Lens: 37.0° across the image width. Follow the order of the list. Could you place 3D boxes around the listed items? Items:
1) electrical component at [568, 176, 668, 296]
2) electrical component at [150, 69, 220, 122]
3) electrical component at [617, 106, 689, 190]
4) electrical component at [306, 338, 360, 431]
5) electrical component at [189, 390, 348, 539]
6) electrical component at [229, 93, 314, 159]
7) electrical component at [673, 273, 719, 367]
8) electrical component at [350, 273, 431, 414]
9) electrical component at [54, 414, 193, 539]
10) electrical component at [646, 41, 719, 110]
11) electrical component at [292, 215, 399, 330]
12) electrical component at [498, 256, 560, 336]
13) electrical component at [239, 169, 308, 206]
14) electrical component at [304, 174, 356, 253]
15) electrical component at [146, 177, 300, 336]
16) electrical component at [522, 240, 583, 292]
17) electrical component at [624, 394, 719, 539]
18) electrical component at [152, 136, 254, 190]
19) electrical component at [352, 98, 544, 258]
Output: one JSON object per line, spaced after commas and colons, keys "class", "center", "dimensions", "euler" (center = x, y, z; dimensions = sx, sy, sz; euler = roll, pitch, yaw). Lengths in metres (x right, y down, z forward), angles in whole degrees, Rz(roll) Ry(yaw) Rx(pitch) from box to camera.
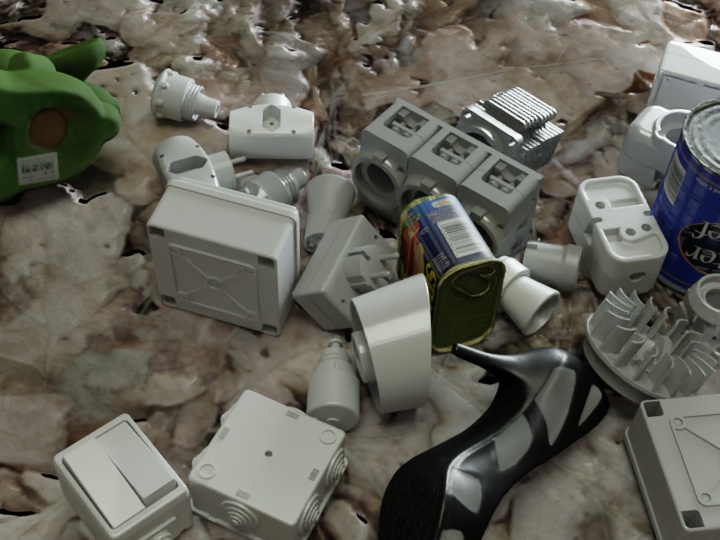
{"class": "electrical component", "center": [0.219, -0.026, 0.922], "dimensions": [0.054, 0.059, 0.095], "euler": [-7, 51, -10]}
{"class": "electrical component", "center": [-0.165, -0.161, 1.021], "dimensions": [0.062, 0.048, 0.048], "euler": [17, 51, 1]}
{"class": "electrical component", "center": [0.294, -0.107, 0.994], "dimensions": [0.095, 0.059, 0.053], "euler": [31, 55, 21]}
{"class": "electrical component", "center": [-0.020, 0.087, 0.824], "dimensions": [0.040, 0.040, 0.078], "euler": [3, 50, -2]}
{"class": "electrical component", "center": [-0.065, 0.143, 0.769], "dimensions": [0.100, 0.048, 0.099], "euler": [21, 52, 14]}
{"class": "electrical component", "center": [-0.082, -0.138, 1.007], "dimensions": [0.077, 0.043, 0.079], "euler": [0, 50, -4]}
{"class": "electrical component", "center": [0.287, 0.036, 0.877], "dimensions": [0.048, 0.055, 0.066], "euler": [-5, 51, -8]}
{"class": "electrical component", "center": [0.028, 0.058, 0.816], "dimensions": [0.064, 0.099, 0.099], "euler": [-14, 52, -6]}
{"class": "electrical component", "center": [-0.160, 0.156, 0.744], "dimensions": [0.062, 0.061, 0.096], "euler": [-32, 59, -26]}
{"class": "electrical component", "center": [0.337, -0.177, 1.054], "dimensions": [0.096, 0.061, 0.061], "euler": [18, 51, 11]}
{"class": "electrical component", "center": [0.000, 0.000, 0.866], "dimensions": [0.076, 0.047, 0.083], "euler": [-9, 43, 44]}
{"class": "electrical component", "center": [0.130, 0.021, 0.887], "dimensions": [0.045, 0.045, 0.055], "euler": [-35, 60, -28]}
{"class": "electrical component", "center": [-0.074, -0.068, 0.949], "dimensions": [0.062, 0.043, 0.043], "euler": [-34, 60, -29]}
{"class": "electrical component", "center": [-0.028, -0.045, 0.935], "dimensions": [0.044, 0.044, 0.065], "euler": [6, 55, 1]}
{"class": "electrical component", "center": [-0.106, -0.010, 0.856], "dimensions": [0.109, 0.108, 0.056], "euler": [15, 54, 9]}
{"class": "electrical component", "center": [0.163, -0.005, 0.914], "dimensions": [0.046, 0.040, 0.040], "euler": [12, 50, 13]}
{"class": "electrical component", "center": [0.262, 0.148, 0.781], "dimensions": [0.109, 0.056, 0.108], "euler": [-4, 51, -7]}
{"class": "electrical component", "center": [-0.135, -0.083, 0.957], "dimensions": [0.079, 0.043, 0.077], "euler": [-18, 54, -18]}
{"class": "electrical component", "center": [0.071, -0.068, 0.928], "dimensions": [0.150, 0.089, 0.062], "euler": [32, 55, 21]}
